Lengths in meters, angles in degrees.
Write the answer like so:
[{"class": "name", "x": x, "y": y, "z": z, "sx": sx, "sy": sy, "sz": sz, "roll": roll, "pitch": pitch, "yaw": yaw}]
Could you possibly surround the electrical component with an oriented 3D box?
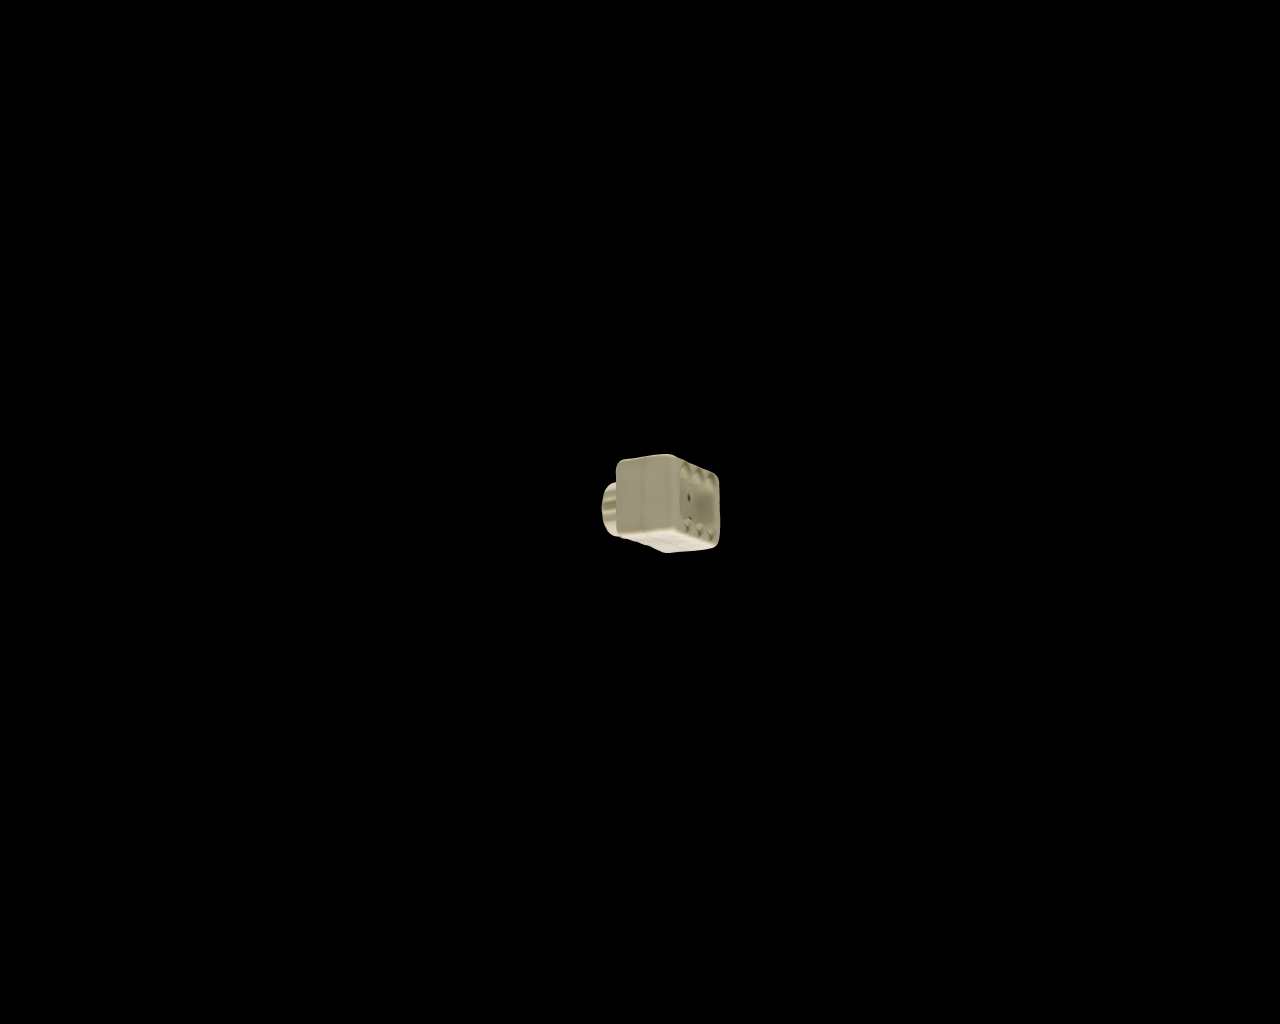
[{"class": "electrical component", "x": 0.001, "y": -0.003, "z": 0.650, "sx": 0.077, "sy": 0.047, "sz": 0.065, "roll": -6, "pitch": -13, "yaw": 27}]
